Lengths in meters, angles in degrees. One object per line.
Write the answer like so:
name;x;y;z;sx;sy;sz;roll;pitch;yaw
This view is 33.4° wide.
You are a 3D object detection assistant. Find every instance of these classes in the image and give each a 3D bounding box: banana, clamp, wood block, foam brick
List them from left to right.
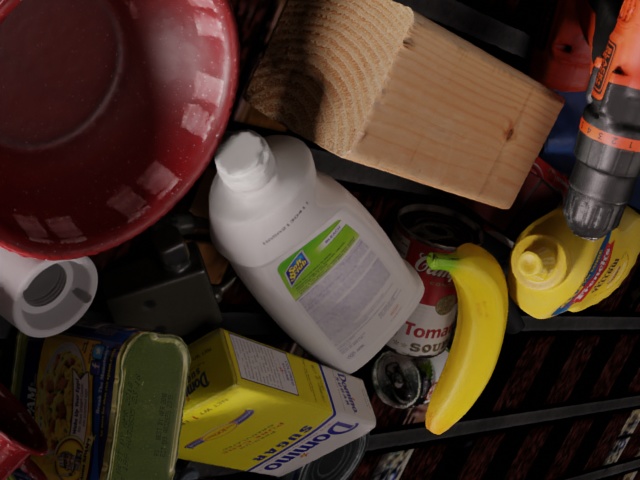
wood block;0.062;-0.090;0.682;0.205;0.090;0.091;12;107;-54
banana;0.108;0.068;0.799;0.069;0.037;0.198;-16;132;-11
clamp;0.151;0.014;0.924;0.171;0.039;0.120;20;85;-54
foam brick;0.137;-0.038;0.827;0.051;0.078;0.052;-56;146;6

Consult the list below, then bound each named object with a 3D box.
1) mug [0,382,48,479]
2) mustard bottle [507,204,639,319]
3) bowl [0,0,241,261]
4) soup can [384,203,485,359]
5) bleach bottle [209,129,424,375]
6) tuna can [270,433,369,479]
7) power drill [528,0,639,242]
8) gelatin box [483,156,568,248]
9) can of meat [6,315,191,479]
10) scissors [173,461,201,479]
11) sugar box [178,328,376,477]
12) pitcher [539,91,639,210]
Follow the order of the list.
mug;-0.189;0.110;0.530;0.081;0.093;0.117;-46;114;-6
mustard bottle;0.189;0.014;0.812;0.096;0.058;0.191;-57;156;18
bowl;-0.116;-0.073;0.509;0.161;0.055;0.162;-31;139;-32
soup can;0.080;0.032;0.823;0.068;0.069;0.102;-15;130;-44
bleach bottle;-0.004;0.001;0.673;0.102;0.068;0.250;-49;151;-10
tuna can;0.000;0.172;0.872;0.086;0.034;0.086;-31;138;-32
power drill;0.199;-0.114;0.756;0.057;0.187;0.184;10;116;-8
gelatin box;0.176;-0.028;0.894;0.089;0.030;0.073;28;74;-47
can of meat;-0.122;0.093;0.583;0.057;0.084;0.102;11;85;-53
scissors;-0.098;0.186;0.779;0.201;0.016;0.096;-45;146;-15
sugar box;-0.044;0.113;0.703;0.093;0.048;0.176;-31;147;21
pitcher;0.315;-0.073;0.868;0.149;0.243;0.144;-58;149;4
